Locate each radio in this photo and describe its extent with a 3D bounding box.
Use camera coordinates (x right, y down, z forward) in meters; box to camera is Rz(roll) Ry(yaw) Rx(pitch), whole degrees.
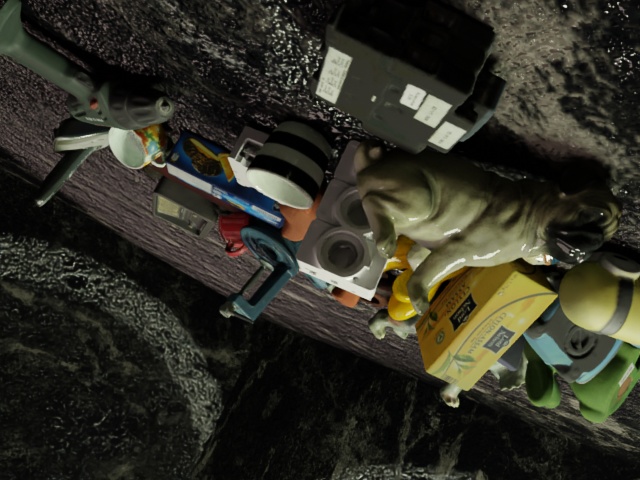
[{"bbox_3d":[-0.270,-0.072,1.107,0.131,0.073,0.229,28,166,-12],"label":"radio"}]

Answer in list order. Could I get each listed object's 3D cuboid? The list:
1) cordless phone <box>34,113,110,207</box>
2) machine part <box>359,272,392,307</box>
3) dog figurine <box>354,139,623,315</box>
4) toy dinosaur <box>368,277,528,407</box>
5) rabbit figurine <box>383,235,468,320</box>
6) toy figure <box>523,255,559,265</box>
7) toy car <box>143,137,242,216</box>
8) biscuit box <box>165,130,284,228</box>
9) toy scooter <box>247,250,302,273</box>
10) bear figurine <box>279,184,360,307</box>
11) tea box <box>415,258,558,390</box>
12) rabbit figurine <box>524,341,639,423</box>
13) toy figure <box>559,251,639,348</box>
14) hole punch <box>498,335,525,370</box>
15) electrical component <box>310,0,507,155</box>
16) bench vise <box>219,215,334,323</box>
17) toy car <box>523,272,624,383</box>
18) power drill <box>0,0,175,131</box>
[{"bbox_3d":[-0.436,-0.140,0.924,0.088,0.184,0.147,37,163,-22],"label":"cordless phone"},{"bbox_3d":[0.073,0.079,1.107,0.179,0.056,0.179,25,167,6],"label":"machine part"},{"bbox_3d":[0.143,-0.042,0.473,0.191,0.121,0.172,-25,120,19],"label":"dog figurine"},{"bbox_3d":[0.228,0.151,0.967,0.404,0.192,0.131,41,-160,-8],"label":"toy dinosaur"},{"bbox_3d":[0.108,0.009,0.662,0.173,0.162,0.121,6,151,6],"label":"rabbit figurine"},{"bbox_3d":[0.207,-0.006,0.583,0.155,0.057,0.064,16,-159,27],"label":"toy figure"},{"bbox_3d":[-0.213,-0.111,0.914,0.202,0.053,0.089,29,150,-10],"label":"toy car"},{"bbox_3d":[-0.132,-0.092,0.828,0.203,0.063,0.059,26,165,-5],"label":"biscuit box"},{"bbox_3d":[-0.074,0.023,1.100,0.183,0.075,0.135,31,173,-28],"label":"toy scooter"},{"bbox_3d":[0.001,-0.006,0.785,0.195,0.132,0.120,28,-164,-35],"label":"bear figurine"},{"bbox_3d":[0.197,0.088,0.663,0.068,0.169,0.098,29,-157,-13],"label":"tea box"},{"bbox_3d":[0.391,0.194,0.844,0.121,0.159,0.170,26,-176,-45],"label":"rabbit figurine"},{"bbox_3d":[0.346,0.079,0.576,0.180,0.089,0.082,30,157,-9],"label":"toy figure"},{"bbox_3d":[0.268,0.135,0.852,0.142,0.115,0.092,31,171,-13],"label":"hole punch"},{"bbox_3d":[0.064,-0.121,0.403,0.134,0.058,0.115,26,168,-4],"label":"electrical component"},{"bbox_3d":[-0.069,0.051,0.913,0.129,0.240,0.223,5,138,51],"label":"bench vise"},{"bbox_3d":[0.314,0.108,0.721,0.161,0.109,0.103,39,180,-16],"label":"toy car"},{"bbox_3d":[-0.311,-0.214,0.684,0.207,0.086,0.232,27,171,-38],"label":"power drill"}]
